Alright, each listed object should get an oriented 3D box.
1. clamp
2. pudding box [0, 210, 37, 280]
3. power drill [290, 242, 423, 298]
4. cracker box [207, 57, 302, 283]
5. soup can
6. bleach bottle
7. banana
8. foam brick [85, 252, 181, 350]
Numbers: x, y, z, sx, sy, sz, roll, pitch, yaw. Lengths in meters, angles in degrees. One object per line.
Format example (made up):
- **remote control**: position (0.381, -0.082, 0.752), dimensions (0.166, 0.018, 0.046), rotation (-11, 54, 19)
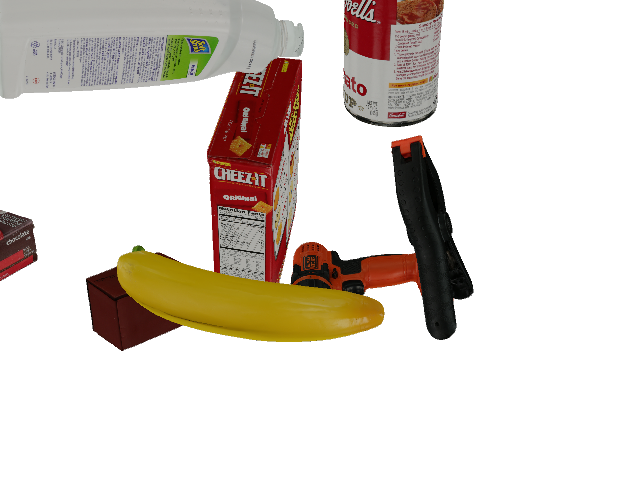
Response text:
- **clamp**: position (0.094, -0.001, 0.918), dimensions (0.039, 0.171, 0.120), rotation (-17, 19, 15)
- **pudding box**: position (-0.274, 0.005, 0.760), dimensions (0.114, 0.039, 0.089), rotation (14, 30, 28)
- **power drill**: position (0.057, 0.053, 1.235), dimensions (0.187, 0.057, 0.184), rotation (-2, 28, 0)
- **cracker box**: position (-0.067, -0.059, 1.109), dimensions (0.072, 0.164, 0.214), rotation (8, -43, 5)
- **soup can**: position (0.050, -0.137, 0.724), dimensions (0.068, 0.102, 0.068), rotation (0, 36, 0)
- **bleach bottle**: position (-0.140, -0.165, 0.890), dimensions (0.250, 0.068, 0.103), rotation (-1, -27, -16)
- **banana**: position (-0.060, 0.033, 0.681), dimensions (0.198, 0.037, 0.069), rotation (14, 33, 25)
- **foam brick**: position (-0.155, 0.051, 0.923), dimensions (0.078, 0.051, 0.053), rotation (-22, 30, -34)
